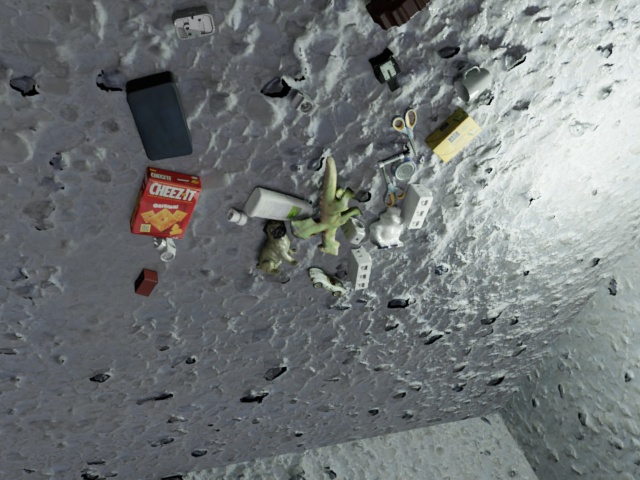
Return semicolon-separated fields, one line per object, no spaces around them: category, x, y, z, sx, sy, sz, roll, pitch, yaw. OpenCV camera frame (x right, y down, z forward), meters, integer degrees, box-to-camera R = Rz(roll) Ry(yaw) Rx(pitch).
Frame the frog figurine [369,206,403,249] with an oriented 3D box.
frog figurine;0.254;-0.052;1.978;0.137;0.123;0.159;-3;95;-11

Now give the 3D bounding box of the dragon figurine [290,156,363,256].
dragon figurine;0.005;-0.089;1.759;0.244;0.124;0.402;-38;137;-8
